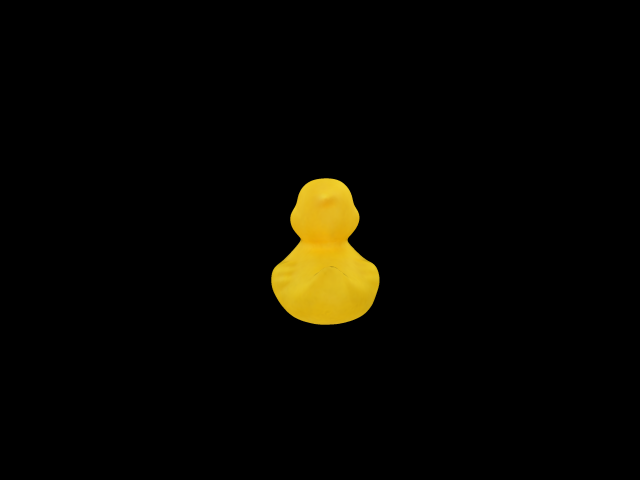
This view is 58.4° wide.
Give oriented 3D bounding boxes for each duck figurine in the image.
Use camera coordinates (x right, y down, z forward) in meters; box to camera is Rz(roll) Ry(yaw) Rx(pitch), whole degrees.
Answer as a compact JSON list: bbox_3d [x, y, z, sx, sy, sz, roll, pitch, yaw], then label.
[{"bbox_3d":[0.004,0.001,0.400,0.077,0.086,0.104,-1,23,-3],"label":"duck figurine"}]
